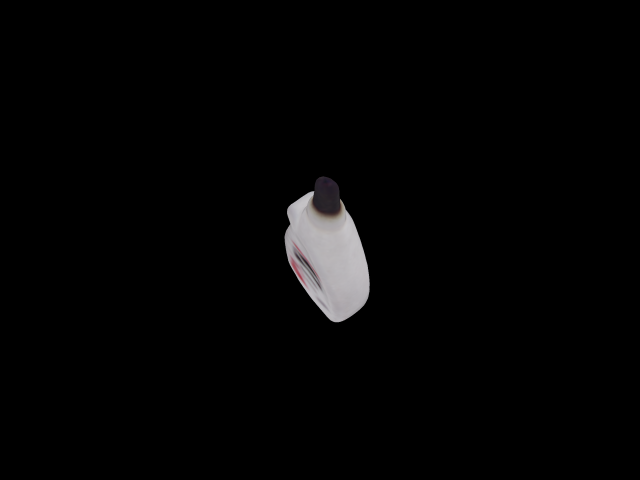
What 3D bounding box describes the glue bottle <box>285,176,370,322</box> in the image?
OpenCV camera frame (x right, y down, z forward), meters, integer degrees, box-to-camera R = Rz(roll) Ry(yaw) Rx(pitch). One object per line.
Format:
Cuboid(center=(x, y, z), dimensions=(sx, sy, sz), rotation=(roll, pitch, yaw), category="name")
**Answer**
Cuboid(center=(0.004, 0.001, 0.400), dimensions=(0.037, 0.173, 0.078), rotation=(-36, 71, -14), category="glue bottle")
